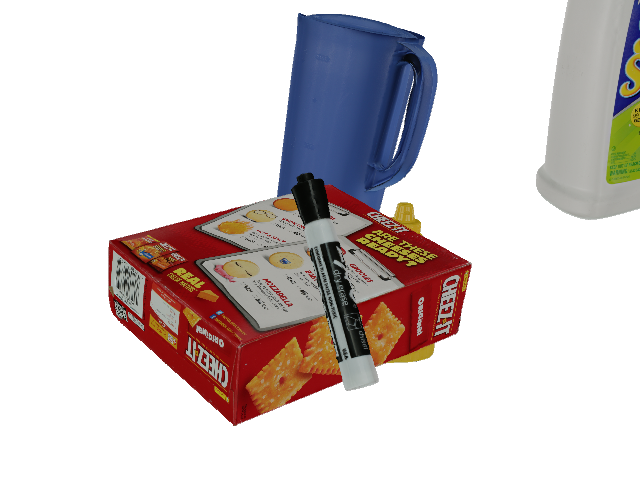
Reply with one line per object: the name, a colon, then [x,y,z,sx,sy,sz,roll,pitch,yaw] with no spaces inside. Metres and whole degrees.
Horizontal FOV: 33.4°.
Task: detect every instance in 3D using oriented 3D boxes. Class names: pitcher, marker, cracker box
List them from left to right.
cracker box: [-0.023,0.037,0.784,0.213,0.072,0.164,-16,34,-37]
marker: [0.007,0.021,0.580,0.020,0.121,0.020,-15,-12,-3]
pitcher: [0.029,-0.109,1.116,0.145,0.243,0.149,9,16,-3]

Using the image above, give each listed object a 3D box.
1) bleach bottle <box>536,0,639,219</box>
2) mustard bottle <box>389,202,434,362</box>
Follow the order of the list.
bleach bottle: [0.191,-0.143,0.656,0.102,0.251,0.068,-15,32,-20]
mustard bottle: [0.095,0.049,1.282,0.096,0.192,0.058,0,14,-13]
